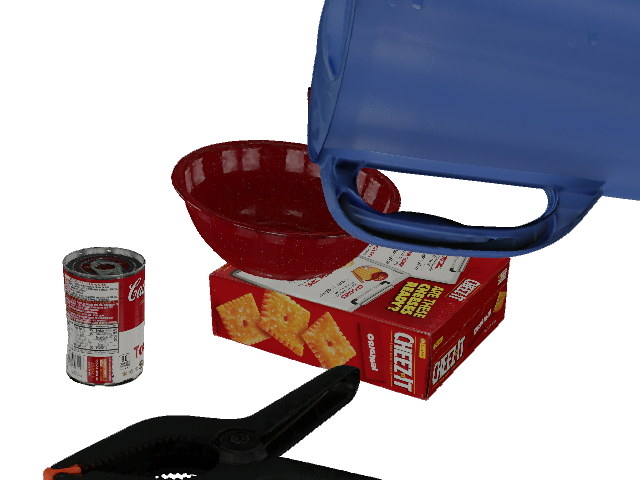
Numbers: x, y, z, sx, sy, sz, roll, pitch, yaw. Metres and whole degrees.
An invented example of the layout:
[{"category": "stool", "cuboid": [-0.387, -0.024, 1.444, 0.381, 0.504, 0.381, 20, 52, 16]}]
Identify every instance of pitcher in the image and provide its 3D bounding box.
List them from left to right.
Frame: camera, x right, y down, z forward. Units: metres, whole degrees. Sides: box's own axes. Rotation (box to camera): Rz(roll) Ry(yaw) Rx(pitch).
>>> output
[{"category": "pitcher", "cuboid": [0.116, -0.079, 0.593, 0.242, 0.149, 0.145, 10, 35, -8]}]

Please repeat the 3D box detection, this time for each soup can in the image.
[{"category": "soup can", "cuboid": [-0.183, 0.065, 0.904, 0.068, 0.102, 0.068, 3, 19, -1]}]

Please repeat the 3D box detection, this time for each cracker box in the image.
[{"category": "cracker box", "cuboid": [0.035, 0.050, 0.938, 0.214, 0.072, 0.163, 14, 29, 29]}]

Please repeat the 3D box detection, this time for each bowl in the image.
[{"category": "bowl", "cuboid": [-0.026, -0.017, 0.757, 0.162, 0.055, 0.162, 6, 26, -3]}]

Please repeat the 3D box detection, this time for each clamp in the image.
[{"category": "clamp", "cuboid": [-0.042, 0.117, 0.578, 0.209, 0.036, 0.165, -2, 20, -13]}]

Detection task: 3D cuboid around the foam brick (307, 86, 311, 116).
[{"category": "foam brick", "cuboid": [0.032, -0.123, 1.040, 0.078, 0.051, 0.053, -4, 15, -20]}]
